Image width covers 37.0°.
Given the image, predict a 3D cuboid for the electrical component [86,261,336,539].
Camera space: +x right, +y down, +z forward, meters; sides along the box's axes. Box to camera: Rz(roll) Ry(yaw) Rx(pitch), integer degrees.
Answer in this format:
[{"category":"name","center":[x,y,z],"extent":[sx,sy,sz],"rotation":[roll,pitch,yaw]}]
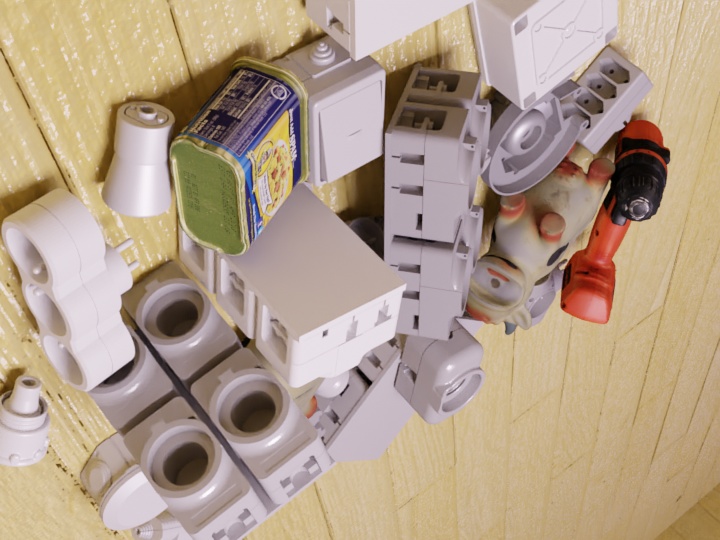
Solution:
[{"category":"electrical component","center":[-0.118,0.090,0.746],"extent":[0.105,0.186,0.060],"rotation":[-37,149,-13]}]

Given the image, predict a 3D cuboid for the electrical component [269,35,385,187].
[{"category":"electrical component","center":[-0.020,-0.113,0.738],"extent":[0.062,0.061,0.096],"rotation":[-30,147,-23]}]

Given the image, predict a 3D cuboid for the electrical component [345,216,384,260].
[{"category":"electrical component","center":[0.000,0.000,0.891],"extent":[0.077,0.079,0.044],"rotation":[-16,173,-40]}]

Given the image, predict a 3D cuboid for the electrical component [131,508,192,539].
[{"category":"electrical component","center":[-0.177,0.238,1.005],"extent":[0.081,0.043,0.043],"rotation":[4,125,-52]}]

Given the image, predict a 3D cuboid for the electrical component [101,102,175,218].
[{"category":"electrical component","center":[-0.136,-0.071,0.670],"extent":[0.044,0.044,0.065],"rotation":[-17,136,-38]}]

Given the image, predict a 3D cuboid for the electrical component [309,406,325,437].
[{"category":"electrical component","center":[-0.086,0.145,0.986],"extent":[0.089,0.055,0.050],"rotation":[-33,149,-18]}]

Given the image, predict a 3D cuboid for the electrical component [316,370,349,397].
[{"category":"electrical component","center":[-0.038,0.094,0.998],"extent":[0.040,0.040,0.046],"rotation":[-47,145,5]}]

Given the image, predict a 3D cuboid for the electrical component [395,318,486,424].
[{"category":"electrical component","center":[0.075,0.094,0.990],"extent":[0.054,0.059,0.095],"rotation":[-25,145,-30]}]

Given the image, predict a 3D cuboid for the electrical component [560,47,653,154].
[{"category":"electrical component","center":[0.232,-0.152,1.010],"extent":[0.083,0.047,0.076],"rotation":[-50,150,10]}]

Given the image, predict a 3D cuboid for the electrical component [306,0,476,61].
[{"category":"electrical component","center":[0.038,-0.212,0.683],"extent":[0.150,0.061,0.089],"rotation":[-31,148,-22]}]

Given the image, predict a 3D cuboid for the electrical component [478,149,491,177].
[{"category":"electrical component","center":[0.081,-0.100,0.893],"extent":[0.040,0.046,0.040],"rotation":[-31,148,-22]}]

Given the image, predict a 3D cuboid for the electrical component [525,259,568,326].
[{"category":"electrical component","center":[0.198,0.015,1.181],"extent":[0.079,0.044,0.077],"rotation":[-33,148,-20]}]

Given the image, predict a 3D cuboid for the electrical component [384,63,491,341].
[{"category":"electrical component","center":[0.060,-0.049,0.832],"extent":[0.105,0.060,0.186],"rotation":[-68,163,-49]}]

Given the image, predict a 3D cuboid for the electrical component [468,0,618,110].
[{"category":"electrical component","center":[0.144,-0.199,0.835],"extent":[0.109,0.056,0.108],"rotation":[-39,150,-9]}]

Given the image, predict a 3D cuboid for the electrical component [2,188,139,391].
[{"category":"electrical component","center":[-0.172,0.006,0.692],"extent":[0.074,0.052,0.138],"rotation":[-39,139,-34]}]

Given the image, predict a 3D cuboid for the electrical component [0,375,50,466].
[{"category":"electrical component","center":[-0.240,0.104,0.759],"extent":[0.048,0.048,0.062],"rotation":[-7,127,-47]}]

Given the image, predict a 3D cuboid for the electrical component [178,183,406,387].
[{"category":"electrical component","center":[-0.052,0.002,0.753],"extent":[0.089,0.150,0.061],"rotation":[-26,144,-29]}]

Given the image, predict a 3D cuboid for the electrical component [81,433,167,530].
[{"category":"electrical component","center":[-0.189,0.175,0.902],"extent":[0.080,0.051,0.080],"rotation":[-31,147,-22]}]

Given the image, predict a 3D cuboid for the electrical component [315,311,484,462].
[{"category":"electrical component","center":[0.023,0.099,1.057],"extent":[0.105,0.060,0.186],"rotation":[10,120,-55]}]
